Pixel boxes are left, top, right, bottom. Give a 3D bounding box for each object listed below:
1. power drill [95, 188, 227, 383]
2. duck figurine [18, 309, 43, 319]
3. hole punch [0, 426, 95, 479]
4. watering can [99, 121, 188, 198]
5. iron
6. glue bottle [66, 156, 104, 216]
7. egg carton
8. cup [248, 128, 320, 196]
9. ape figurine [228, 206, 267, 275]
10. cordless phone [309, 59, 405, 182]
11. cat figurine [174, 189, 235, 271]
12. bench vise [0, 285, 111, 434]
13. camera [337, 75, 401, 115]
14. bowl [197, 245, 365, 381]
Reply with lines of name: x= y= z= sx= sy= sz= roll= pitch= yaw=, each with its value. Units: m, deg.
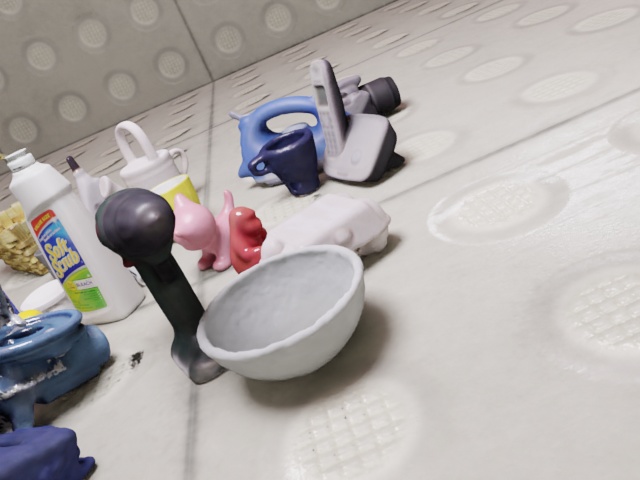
power drill: x=-0.154 y=0.037 z=0.579 sx=0.076 sy=0.209 sz=0.228 roll=-35 pitch=27 yaw=-23
duck figurine: x=-0.354 y=0.125 z=0.725 sx=0.078 sy=0.086 sz=0.104 roll=-40 pitch=29 yaw=-31
hole punch: x=-0.275 y=0.201 z=0.502 sx=0.108 sy=0.091 sz=0.101 roll=-12 pitch=28 yaw=24
watering can: x=-0.324 y=-0.126 z=1.066 sx=0.100 sy=0.194 sz=0.173 roll=-10 pitch=29 yaw=28
iron: x=-0.036 y=-0.195 z=1.012 sx=0.257 sy=0.142 sz=0.119 roll=-13 pitch=27 yaw=21
glue bottle: x=-0.438 y=-0.086 z=1.111 sx=0.037 sy=0.173 sz=0.078 roll=3 pitch=36 yaw=44
egg carton: x=0.006 y=0.002 z=0.673 sx=0.150 sy=0.069 sz=0.107 roll=-34 pitch=27 yaw=-21
cup: x=-0.050 y=-0.113 z=0.918 sx=0.118 sy=0.095 sz=0.091 roll=-31 pitch=26 yaw=-16
ape figurine: x=-0.087 y=-0.001 z=0.734 sx=0.076 sy=0.092 sz=0.078 roll=-14 pitch=27 yaw=20
cordless phone: x=0.041 y=-0.183 z=0.871 sx=0.094 sy=0.185 sz=0.147 roll=-35 pitch=27 yaw=-22
cat figurine: x=-0.157 y=-0.021 z=0.804 sx=0.067 sy=0.118 sz=0.128 roll=1 pitch=35 yaw=42
bench vise: x=-0.335 y=0.107 z=0.586 sx=0.121 sy=0.220 sz=0.207 roll=-14 pitch=27 yaw=21
camera: x=0.085 y=-0.267 z=1.098 sx=0.137 sy=0.101 sz=0.143 roll=-25 pitch=25 yaw=-1
bowl: x=-0.026 y=0.079 z=0.545 sx=0.167 sy=0.075 sz=0.167 roll=-19 pitch=25 yaw=10
